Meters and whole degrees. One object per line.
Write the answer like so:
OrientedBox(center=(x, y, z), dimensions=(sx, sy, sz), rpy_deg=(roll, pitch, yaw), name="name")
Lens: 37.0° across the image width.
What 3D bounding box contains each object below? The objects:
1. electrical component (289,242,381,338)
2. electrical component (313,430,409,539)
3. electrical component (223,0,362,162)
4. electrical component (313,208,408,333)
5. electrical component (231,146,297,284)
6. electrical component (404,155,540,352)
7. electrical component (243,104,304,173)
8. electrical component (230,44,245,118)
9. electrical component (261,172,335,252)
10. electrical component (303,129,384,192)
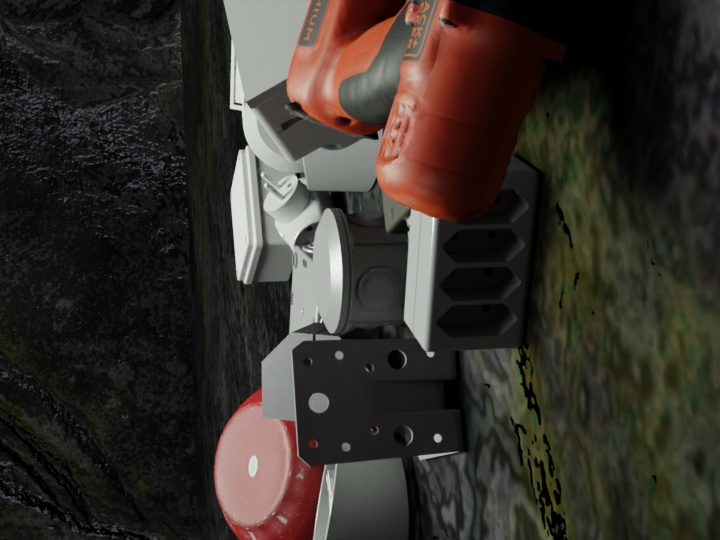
OrientedBox(center=(-0.020, 0.030, 0.790), dimensions=(0.100, 0.048, 0.099), rpy_deg=(-141, 53, -70), name="electrical component")
OrientedBox(center=(-0.005, 0.153, 0.705), dimensions=(0.099, 0.064, 0.099), rpy_deg=(178, 90, -77), name="electrical component")
OrientedBox(center=(-0.029, -0.145, 0.692), dimensions=(0.061, 0.089, 0.150), rpy_deg=(54, -168, -40), name="electrical component")
OrientedBox(center=(0.000, 0.000, 0.694), dimensions=(0.080, 0.051, 0.080), rpy_deg=(178, 90, -77), name="electrical component")
OrientedBox(center=(-0.095, -0.054, 1.088), dimensions=(0.108, 0.056, 0.108), rpy_deg=(118, 148, -65), name="electrical component")
OrientedBox(center=(0.045, -0.015, 0.504), dimensions=(0.075, 0.047, 0.083), rpy_deg=(-123, 33, -66), name="electrical component")
OrientedBox(center=(-0.052, -0.115, 0.843), dimensions=(0.051, 0.080, 0.080), rpy_deg=(-162, 71, -82), name="electrical component")
OrientedBox(center=(-0.066, -0.192, 0.909), dimensions=(0.063, 0.079, 0.121), rpy_deg=(-56, -25, -59), name="electrical component")
OrientedBox(center=(-0.051, -0.049, 0.865), dimensions=(0.044, 0.079, 0.077), rpy_deg=(-41, 32, 12), name="electrical component")
OrientedBox(center=(-0.015, -0.104, 0.772), dimensions=(0.099, 0.064, 0.099), rpy_deg=(-5, -90, -90), name="electrical component")
